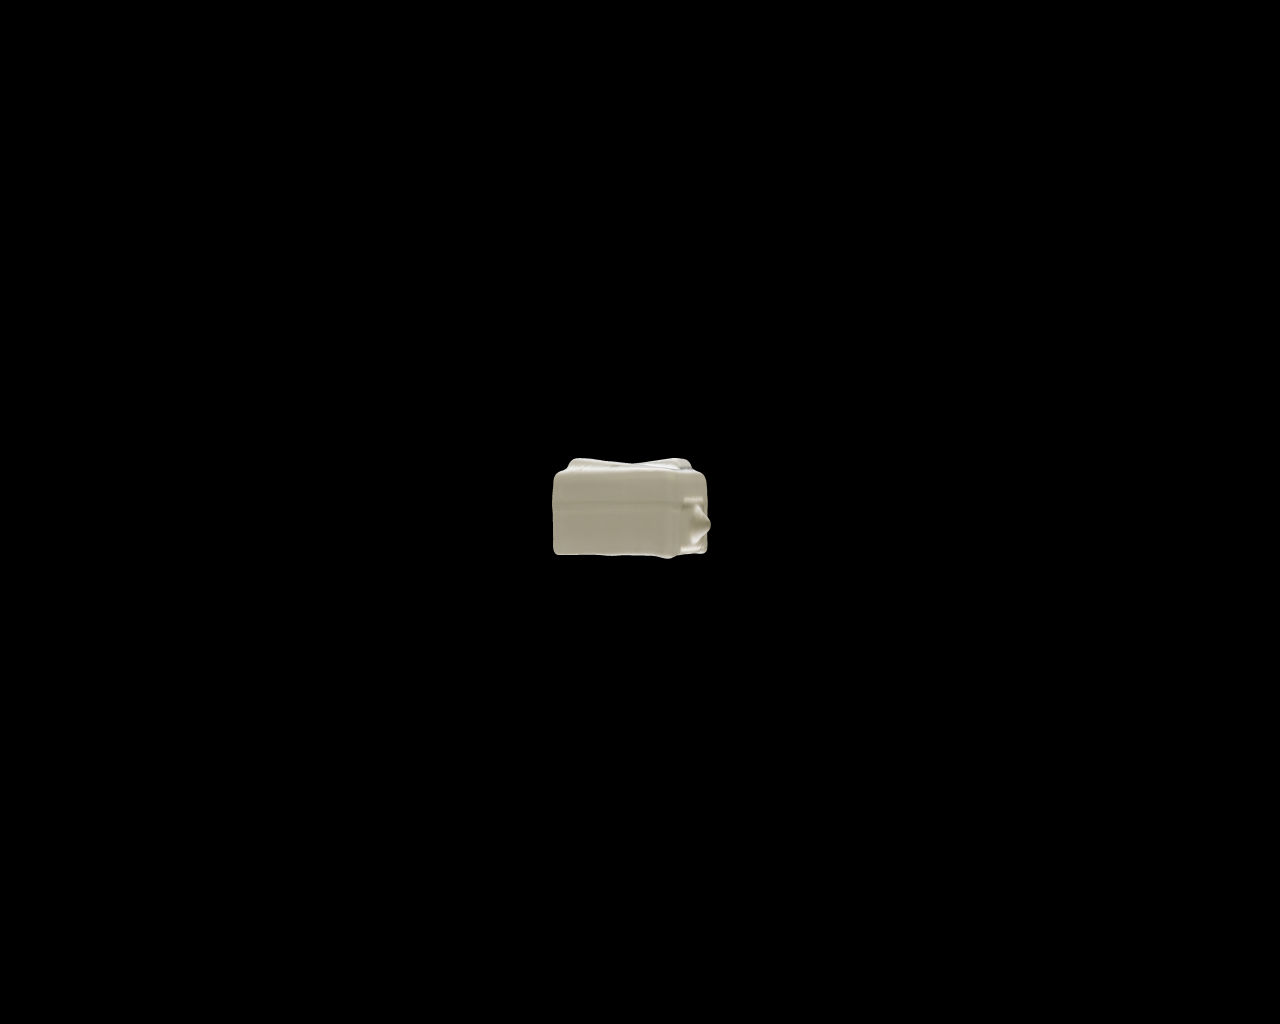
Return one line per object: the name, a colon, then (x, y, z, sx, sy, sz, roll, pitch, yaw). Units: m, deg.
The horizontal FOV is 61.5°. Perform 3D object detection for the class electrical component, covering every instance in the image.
electrical component: (0.001, -0.003, 0.650, 0.096, 0.061, 0.062, 0, 0, 25)
